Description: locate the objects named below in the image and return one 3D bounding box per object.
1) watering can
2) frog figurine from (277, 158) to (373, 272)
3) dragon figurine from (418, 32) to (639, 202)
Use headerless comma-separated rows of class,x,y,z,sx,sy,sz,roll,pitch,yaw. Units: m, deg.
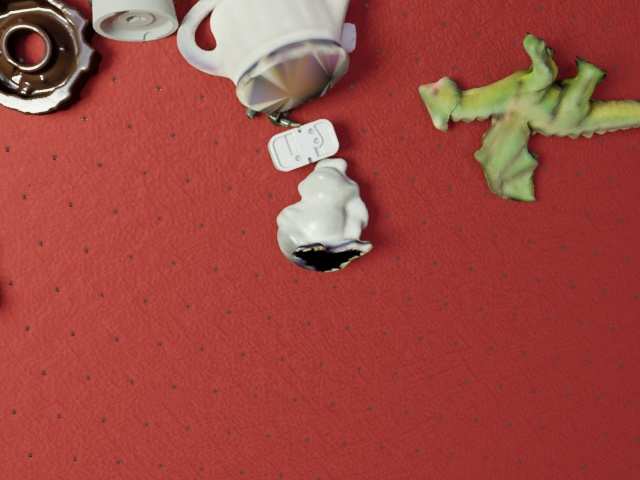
watering can,-0.024,-0.302,0.702,0.348,0.102,0.228,-22,67,0
frog figurine,0.002,-0.039,0.765,0.137,0.120,0.163,-10,61,0
dragon figurine,0.351,-0.173,0.814,0.409,0.124,0.239,24,108,-8
